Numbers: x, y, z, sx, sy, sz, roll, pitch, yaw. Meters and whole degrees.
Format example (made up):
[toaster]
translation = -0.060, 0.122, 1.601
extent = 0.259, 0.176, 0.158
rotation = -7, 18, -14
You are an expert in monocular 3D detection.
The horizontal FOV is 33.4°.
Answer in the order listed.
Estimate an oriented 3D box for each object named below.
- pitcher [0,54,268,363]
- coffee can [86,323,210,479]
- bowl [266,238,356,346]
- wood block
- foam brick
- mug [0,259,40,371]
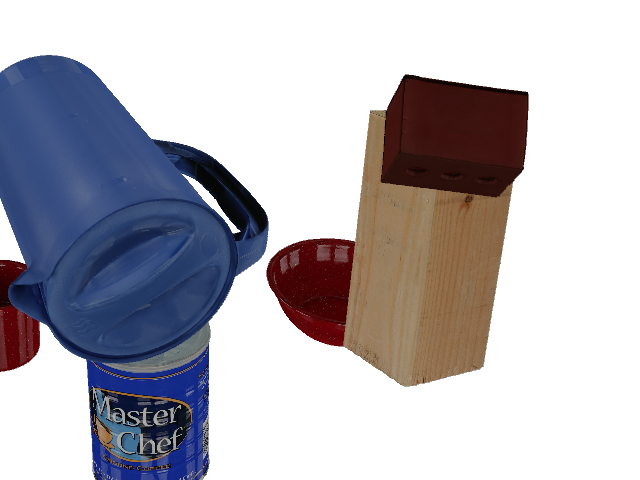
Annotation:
[pitcher]
translation = -0.157, -0.037, 0.774
extent = 0.149, 0.145, 0.243
rotation = 37, 10, -46
[coffee can]
translation = -0.145, 0.134, 0.903
extent = 0.103, 0.140, 0.103
rotation = 3, 28, -2
[bowl]
translation = 0.021, 0.062, 1.116
extent = 0.162, 0.055, 0.162
rotation = 6, 31, -4
[wood block]
translation = 0.089, 0.003, 0.876
extent = 0.090, 0.206, 0.090
rotation = -8, 23, -35
[foam brick]
translation = 0.080, -0.062, 0.645
extent = 0.078, 0.051, 0.053
rotation = 7, -19, -7
[mug]
translation = -0.325, 0.083, 1.058
extent = 0.093, 0.081, 0.117
rotation = 8, 30, 4
